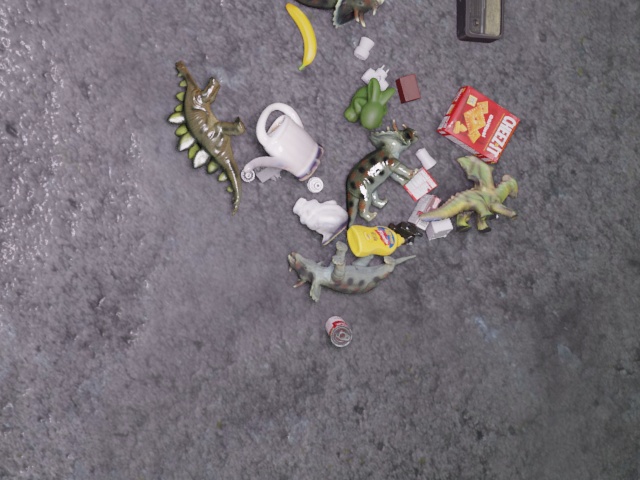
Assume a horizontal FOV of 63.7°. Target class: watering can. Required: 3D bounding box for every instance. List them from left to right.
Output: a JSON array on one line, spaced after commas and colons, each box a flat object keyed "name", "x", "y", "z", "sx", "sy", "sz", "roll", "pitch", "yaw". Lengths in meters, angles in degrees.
[{"name": "watering can", "x": -0.102, "y": -0.252, "z": 1.473, "sx": 0.222, "sy": 0.356, "sz": 0.102, "roll": 40, "pitch": 132, "yaw": -25}]

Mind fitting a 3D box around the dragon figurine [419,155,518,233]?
[{"name": "dragon figurine", "x": 0.481, "y": -0.156, "z": 1.637, "sx": 0.410, "sy": 0.120, "sz": 0.247, "roll": 4, "pitch": 64, "yaw": -22}]

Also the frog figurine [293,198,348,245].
[{"name": "frog figurine", "x": 0.005, "y": -0.079, "z": 1.578, "sx": 0.159, "sy": 0.121, "sz": 0.140, "roll": 49, "pitch": 55, "yaw": -3}]
